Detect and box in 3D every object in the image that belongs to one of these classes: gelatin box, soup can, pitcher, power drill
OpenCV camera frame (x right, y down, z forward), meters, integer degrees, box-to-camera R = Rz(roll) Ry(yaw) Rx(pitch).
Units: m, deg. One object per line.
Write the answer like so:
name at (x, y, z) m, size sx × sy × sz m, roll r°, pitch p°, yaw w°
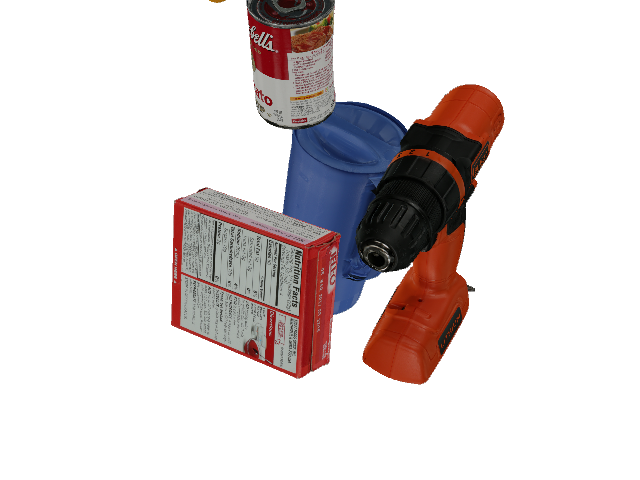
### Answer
gelatin box at (-0.034, 0.020, 0.544) m, size 0.089 × 0.073 × 0.030 m, roll 19°, pitch 27°, yaw 30°
soup can at (-0.021, -0.148, 0.846) m, size 0.068 × 0.068 × 0.102 m, roll 0°, pitch -44°, yaw 2°
pitcher at (0.021, -0.023, 1.224) m, size 0.145 × 0.243 × 0.149 m, roll 18°, pitch 41°, yaw 6°
power drill at (0.070, 0.009, 0.728) m, size 0.057 × 0.188 × 0.184 m, roll 21°, pitch 44°, yaw 18°

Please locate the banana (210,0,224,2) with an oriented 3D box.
banana at (-0.047, -0.264, 1.029) m, size 0.197 × 0.070 × 0.037 m, roll -17°, pitch -29°, yaw -45°
